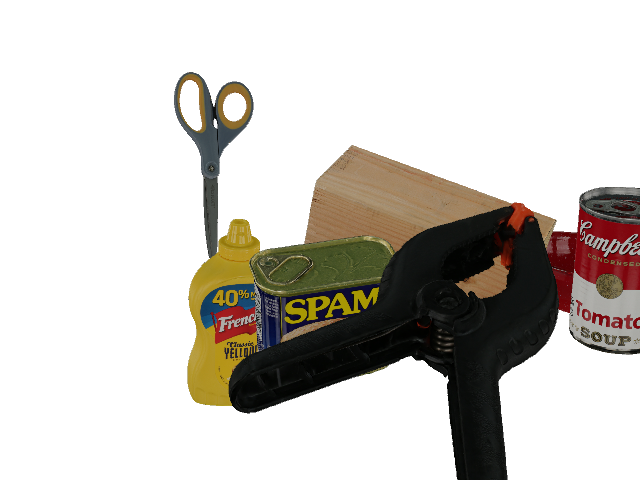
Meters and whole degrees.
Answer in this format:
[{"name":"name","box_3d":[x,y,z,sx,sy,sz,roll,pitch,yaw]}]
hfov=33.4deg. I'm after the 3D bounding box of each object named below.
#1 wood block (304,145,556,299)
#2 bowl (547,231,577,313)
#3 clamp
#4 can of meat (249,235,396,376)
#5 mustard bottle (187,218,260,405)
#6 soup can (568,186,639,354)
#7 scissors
[{"name":"wood block","box_3d":[0.098,-0.001,0.989,0.206,0.091,0.090,22,36,15]},{"name":"bowl","box_3d":[0.275,0.038,1.100,0.162,0.055,0.162,5,17,-2]},{"name":"clamp","box_3d":[0.058,0.046,0.453,0.120,0.039,0.171,36,54,23]},{"name":"can of meat","box_3d":[0.004,0.051,0.749,0.102,0.084,0.057,-8,31,-13]},{"name":"mustard bottle","box_3d":[-0.083,0.070,1.067,0.096,0.192,0.058,-2,23,-14]},{"name":"soup can","box_3d":[0.212,0.020,0.753,0.068,0.102,0.068,0,22,0]},{"name":"scissors","box_3d":[-0.103,-0.088,1.156,0.096,0.202,0.016,-15,-4,-19]}]
